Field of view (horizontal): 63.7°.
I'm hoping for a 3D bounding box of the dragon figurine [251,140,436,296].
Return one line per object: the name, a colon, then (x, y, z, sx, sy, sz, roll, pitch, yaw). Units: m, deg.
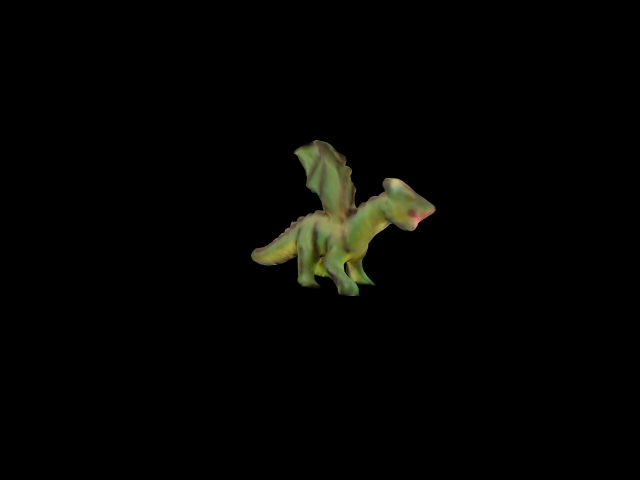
dragon figurine: (0.003, -0.043, 0.850, 0.411, 0.241, 0.123, 10, 13, 43)
